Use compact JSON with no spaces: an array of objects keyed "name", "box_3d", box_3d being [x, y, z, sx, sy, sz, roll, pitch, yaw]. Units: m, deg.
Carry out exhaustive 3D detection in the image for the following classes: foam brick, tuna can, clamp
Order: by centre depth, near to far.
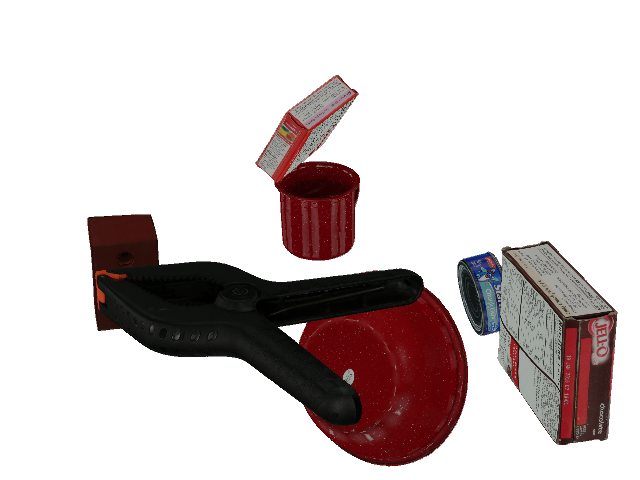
[{"name":"clamp","box_3d":[-0.042,0.044,0.682,0.210,0.036,0.164,12,27,22]},{"name":"foam brick","box_3d":[-0.157,0.024,0.858,0.053,0.078,0.051,-5,27,-12]},{"name":"tuna can","box_3d":[0.174,0.057,1.135,0.033,0.086,0.086,-14,1,-6]}]

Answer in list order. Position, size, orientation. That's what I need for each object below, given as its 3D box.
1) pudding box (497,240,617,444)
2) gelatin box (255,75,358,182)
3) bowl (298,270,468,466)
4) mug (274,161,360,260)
[{"name":"pudding box","box_3d":[0.149,0.063,0.684,0.039,0.090,0.113,-6,24,-11]},{"name":"gelatin box","box_3d":[-0.013,-0.102,0.965,0.089,0.030,0.073,-44,-6,-44]},{"name":"bowl","box_3d":[0.035,0.106,0.862,0.162,0.162,0.055,0,1,34]},{"name":"mug","box_3d":[0.004,-0.036,1.185,0.093,0.081,0.117,19,36,31]}]
